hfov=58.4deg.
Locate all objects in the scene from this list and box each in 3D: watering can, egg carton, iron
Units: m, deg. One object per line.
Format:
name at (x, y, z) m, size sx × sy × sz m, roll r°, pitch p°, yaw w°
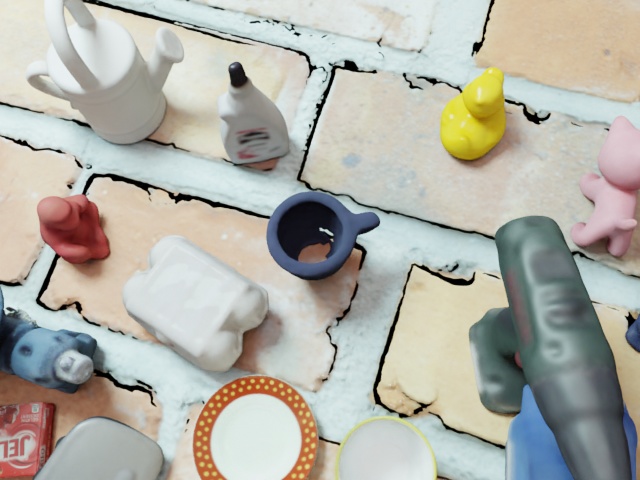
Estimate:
watering can at (-0.243, -0.200, 0.642) m, size 0.173 × 0.194 × 0.101 m, roll -28°, pitch 72°, yaw -7°
egg carton at (-0.134, 0.067, 0.614) m, size 0.150 × 0.069 × 0.107 m, roll 30°, pitch 75°, yaw 12°
iron at (0.236, 0.258, 0.496) m, size 0.118 × 0.141 × 0.258 m, roll 4°, pitch 72°, yaw 4°

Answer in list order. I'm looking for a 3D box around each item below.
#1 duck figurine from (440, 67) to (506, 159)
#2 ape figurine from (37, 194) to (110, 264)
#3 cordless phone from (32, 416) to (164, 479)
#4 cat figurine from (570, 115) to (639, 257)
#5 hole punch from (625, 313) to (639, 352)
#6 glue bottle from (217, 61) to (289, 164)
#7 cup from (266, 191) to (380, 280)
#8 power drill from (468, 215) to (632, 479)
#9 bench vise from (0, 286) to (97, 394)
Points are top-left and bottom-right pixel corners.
duck figurine at (0.183, -0.151, 0.664) m, size 0.077 × 0.086 × 0.105 m, roll 26°, pitch 75°, yaw 11°
ape figurine at (-0.281, -0.019, 0.637) m, size 0.076 × 0.092 × 0.078 m, roll 15°, pitch 73°, yaw 8°
cordless phone at (-0.226, 0.230, 0.503) m, size 0.094 × 0.185 × 0.148 m, roll 23°, pitch 74°, yaw 10°
cat figurine at (0.324, -0.060, 0.610) m, size 0.067 × 0.118 × 0.128 m, roll 11°, pitch 72°, yaw 7°
hole punch at (0.385, 0.087, 0.572) m, size 0.108 × 0.091 × 0.101 m, roll 33°, pitch 76°, yaw 13°
glue bottle at (-0.079, -0.139, 0.625) m, size 0.078 × 0.173 × 0.037 m, roll -14°, pitch 71°, yaw -2°
cup at (0.006, 0.002, 0.616) m, size 0.118 × 0.095 × 0.091 m, roll -15°, pitch 71°, yaw -2°
power drill at (0.196, 0.104, 0.513) m, size 0.075 × 0.208 × 0.229 m, roll -7°, pitch 71°, yaw 1°
bench vise at (-0.322, 0.078, 0.539) m, size 0.207 × 0.220 × 0.121 m, roll -2°, pitch 71°, yaw 2°
